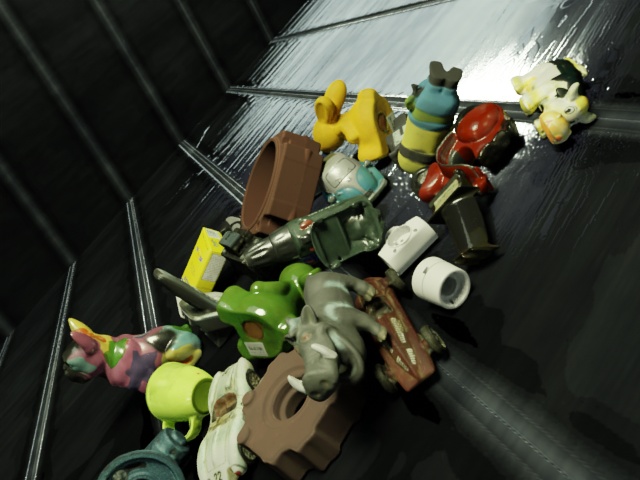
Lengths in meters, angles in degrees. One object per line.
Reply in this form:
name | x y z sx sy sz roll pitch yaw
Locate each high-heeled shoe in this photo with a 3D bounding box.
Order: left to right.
high-heeled shoe | -0.146 -0.002 1.177 0.249 0.086 0.145 16 31 42

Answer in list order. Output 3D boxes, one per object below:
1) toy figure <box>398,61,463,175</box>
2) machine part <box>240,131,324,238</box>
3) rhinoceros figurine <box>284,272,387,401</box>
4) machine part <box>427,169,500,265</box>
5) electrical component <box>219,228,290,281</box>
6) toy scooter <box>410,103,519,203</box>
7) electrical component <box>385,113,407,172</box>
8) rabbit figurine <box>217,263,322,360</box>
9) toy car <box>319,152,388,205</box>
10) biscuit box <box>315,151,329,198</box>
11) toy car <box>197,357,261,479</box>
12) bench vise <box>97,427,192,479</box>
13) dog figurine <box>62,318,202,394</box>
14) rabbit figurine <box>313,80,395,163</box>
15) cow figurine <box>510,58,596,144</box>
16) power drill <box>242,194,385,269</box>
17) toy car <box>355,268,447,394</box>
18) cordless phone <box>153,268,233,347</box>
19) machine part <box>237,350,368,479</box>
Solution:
toy figure | 0.170 -0.185 0.851 0.089 0.082 0.180 -42 -24 -36
machine part | -0.080 -0.094 1.018 0.201 0.087 0.201 -3 71 66
rhinoceros figurine | 0.014 0.102 0.619 0.073 0.112 0.190 -52 18 28
machine part | 0.182 -0.025 0.699 0.084 0.039 0.139 -50 33 33
electrical component | -0.118 0.035 0.975 0.058 0.134 0.115 -54 26 -16
toy scooter | 0.222 -0.119 0.774 0.184 0.075 0.135 -49 26 0
electrical component | 0.160 -0.185 0.987 0.075 0.047 0.119 -34 28 20
rabbit figurine | -0.052 0.086 0.833 0.159 0.121 0.170 -17 23 39
toy car | 0.045 -0.114 0.992 0.109 0.102 0.162 -44 28 0
biscuit box | -0.045 -0.110 1.159 0.203 0.062 0.059 -34 27 20
toy car | -0.126 0.254 0.755 0.073 0.056 0.202 -35 27 19
bench vise | -0.268 0.366 0.715 0.224 0.128 0.241 -36 12 -7
dog figurine | -0.351 0.198 0.983 0.191 0.219 0.109 -49 30 -7
rabbit figurine | 0.049 -0.221 1.052 0.173 0.162 0.122 -6 40 42
cow figurine | 0.330 -0.193 0.737 0.098 0.068 0.167 -28 31 21
power drill | -0.002 -0.003 0.834 0.232 0.086 0.207 -24 3 -14
toy car | 0.087 0.106 0.671 0.089 0.053 0.202 -38 26 8
cordless phone | -0.240 0.105 0.992 0.088 0.184 0.147 -54 27 -9
machine part | -0.025 0.208 0.679 0.179 0.056 0.179 -33 29 21
